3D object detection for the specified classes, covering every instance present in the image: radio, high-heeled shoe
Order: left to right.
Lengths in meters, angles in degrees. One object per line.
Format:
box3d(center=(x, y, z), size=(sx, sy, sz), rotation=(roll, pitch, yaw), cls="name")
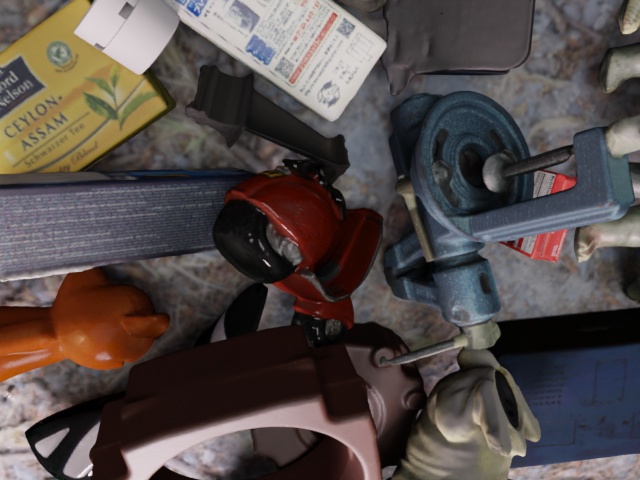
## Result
box3d(center=(-0.157, 0.120, 0.487), size=(0.145, 0.086, 0.248), rotation=(29, 94, -1), cls="high-heeled shoe")
box3d(center=(0.269, 0.149, 0.548), size=(0.230, 0.073, 0.131), rotation=(-4, 107, -5), cls="radio")

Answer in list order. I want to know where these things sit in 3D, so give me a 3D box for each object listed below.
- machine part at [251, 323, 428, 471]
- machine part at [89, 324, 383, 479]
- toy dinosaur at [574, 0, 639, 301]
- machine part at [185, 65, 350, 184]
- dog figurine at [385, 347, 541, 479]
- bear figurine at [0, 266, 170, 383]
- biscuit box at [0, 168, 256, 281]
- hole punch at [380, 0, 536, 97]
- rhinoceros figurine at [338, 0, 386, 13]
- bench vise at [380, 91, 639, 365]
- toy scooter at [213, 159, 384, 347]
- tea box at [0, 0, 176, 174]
box3d(center=(0.015, 0.162, 0.526), size=(0.179, 0.056, 0.179), rotation=(-2, 106, -6), cls="machine part")
box3d(center=(-0.057, 0.173, 0.425), size=(0.201, 0.087, 0.200), rotation=(-15, 124, -7), cls="machine part")
box3d(center=(0.320, -0.087, 0.426), size=(0.192, 0.131, 0.404), rotation=(9, 117, 16), cls="toy dinosaur")
box3d(center=(-0.039, -0.092, 0.439), size=(0.139, 0.084, 0.039), rotation=(25, 125, -21), cls="machine part")
box3d(center=(0.091, 0.198, 0.476), size=(0.191, 0.172, 0.121), rotation=(-23, 144, 29), cls="dog figurine")
box3d(center=(-0.230, 0.057, 0.435), size=(0.196, 0.120, 0.132), rotation=(-17, 85, -17), cls="bear figurine")
box3d(center=(-0.137, -0.020, 0.408), size=(0.202, 0.059, 0.062), rotation=(-7, 108, -36), cls="biscuit box")
box3d(center=(0.111, -0.190, 0.437), size=(0.116, 0.092, 0.142), rotation=(5, 107, 15), cls="hole punch")
box3d(center=(-0.014, -0.238, 0.379), size=(0.190, 0.112, 0.073), rotation=(53, 136, 13), cls="rhinoceros figurine")
box3d(center=(0.132, -0.022, 0.406), size=(0.129, 0.241, 0.223), rotation=(1, 81, -29), cls="bench vise")
box3d(center=(-0.001, -0.001, 0.440), size=(0.135, 0.075, 0.183), rotation=(-53, 134, -23), cls="toy scooter")
box3d(center=(-0.211, -0.096, 0.419), size=(0.170, 0.068, 0.098), rotation=(-36, 107, 4), cls="tea box")
